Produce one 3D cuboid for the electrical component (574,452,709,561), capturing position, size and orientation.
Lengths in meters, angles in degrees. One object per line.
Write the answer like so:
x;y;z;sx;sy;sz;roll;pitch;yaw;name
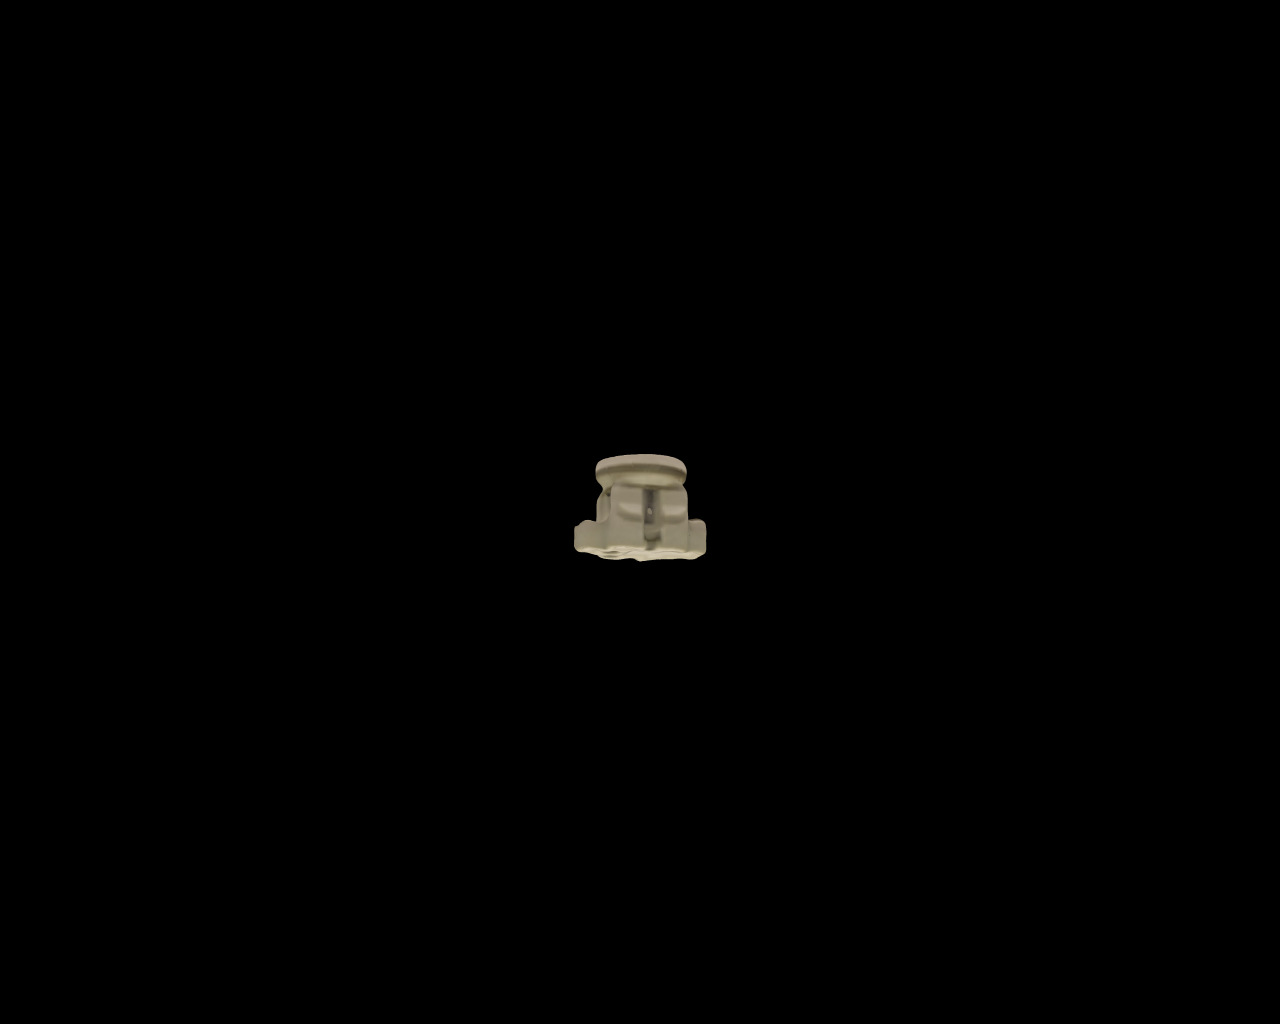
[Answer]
0.001;-0.003;0.650;0.078;0.057;0.058;3;-11;-16;electrical component
